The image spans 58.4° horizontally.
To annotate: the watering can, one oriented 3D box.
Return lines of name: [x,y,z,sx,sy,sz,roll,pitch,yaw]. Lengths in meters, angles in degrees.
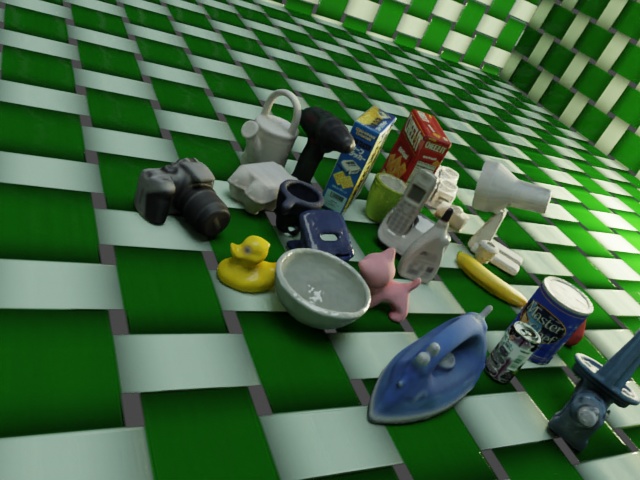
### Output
watering can: [-0.102,-0.234,1.254,0.101,0.194,0.173,27,30,3]

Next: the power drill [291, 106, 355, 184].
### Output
power drill: [-0.007,-0.177,1.223,0.076,0.208,0.229,8,35,-27]

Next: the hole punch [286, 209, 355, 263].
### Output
hole punch: [0.010,0.004,1.072,0.109,0.091,0.100,-1,40,-38]

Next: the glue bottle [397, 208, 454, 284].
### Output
glue bottle: [0.222,0.008,1.141,0.078,0.173,0.037,17,31,-14]

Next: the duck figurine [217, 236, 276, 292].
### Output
duck figurine: [-0.109,0.033,0.944,0.105,0.086,0.077,11,33,-23]

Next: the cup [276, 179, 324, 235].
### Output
cup: [-0.054,-0.052,1.108,0.091,0.095,0.118,31,31,9]

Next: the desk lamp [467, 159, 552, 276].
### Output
desk lamp: [0.437,-0.061,1.366,0.203,0.213,0.118,33,31,12]

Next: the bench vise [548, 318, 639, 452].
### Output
bench vise: [0.481,0.237,0.934,0.121,0.219,0.208,29,30,6]

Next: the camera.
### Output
camera: [-0.228,-0.074,1.007,0.144,0.101,0.136,-12,47,-46]

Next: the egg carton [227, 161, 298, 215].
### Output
egg carton: [-0.112,-0.108,1.177,0.107,0.069,0.151,41,34,24]

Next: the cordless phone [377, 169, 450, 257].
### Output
cordless phone: [0.218,-0.045,1.208,0.147,0.185,0.094,32,31,12]

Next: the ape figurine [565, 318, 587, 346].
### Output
ape figurine: [0.525,0.169,1.196,0.078,0.092,0.076,3,37,-33]

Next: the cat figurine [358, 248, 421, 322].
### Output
cat figurine: [0.117,0.071,1.022,0.128,0.117,0.067,20,31,-9]

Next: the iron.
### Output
iron: [0.179,0.181,0.873,0.118,0.141,0.259,41,34,25]

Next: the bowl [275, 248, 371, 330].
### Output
bowl: [-0.005,0.092,0.941,0.168,0.074,0.167,19,31,-11]
